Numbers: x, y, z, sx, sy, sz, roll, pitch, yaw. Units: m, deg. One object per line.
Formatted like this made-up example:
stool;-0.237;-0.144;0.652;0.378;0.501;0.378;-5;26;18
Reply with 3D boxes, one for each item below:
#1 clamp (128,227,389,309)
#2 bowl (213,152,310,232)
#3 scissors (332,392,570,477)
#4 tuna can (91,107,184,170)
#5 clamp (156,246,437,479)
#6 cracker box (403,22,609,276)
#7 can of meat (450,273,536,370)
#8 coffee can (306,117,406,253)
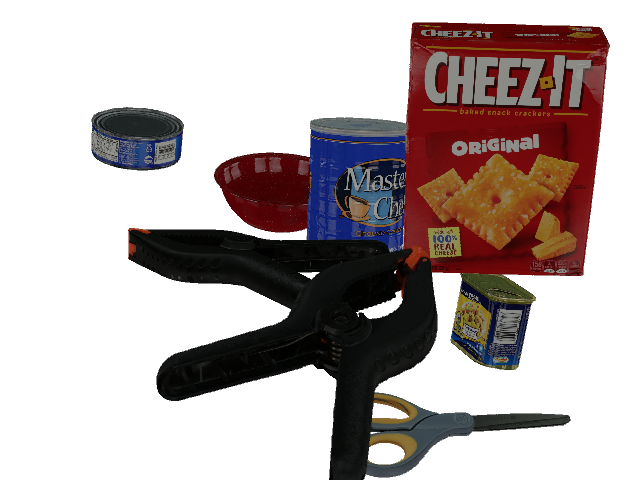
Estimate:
clamp;-0.061;0.018;0.840;0.210;0.036;0.164;6;14;12
bowl;-0.050;-0.053;1.299;0.162;0.055;0.162;4;26;-2
scissors;0.109;0.165;0.882;0.202;0.016;0.096;8;36;3
tuna can;-0.173;-0.096;1.005;0.086;0.034;0.086;6;24;-3
clamp;0.014;0.061;0.556;0.171;0.039;0.120;-33;56;-33
cracker box;0.156;-0.076;0.931;0.164;0.214;0.072;2;24;5
can of meat;0.190;0.088;1.192;0.057;0.084;0.102;4;14;-20
coffee can;0.038;-0.051;1.098;0.103;0.140;0.103;2;13;-1
